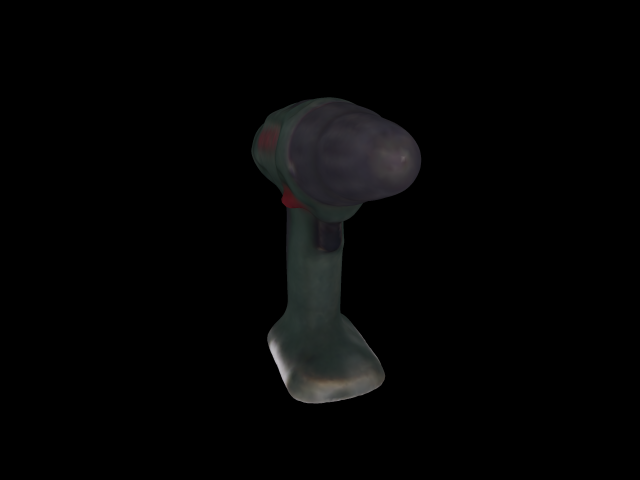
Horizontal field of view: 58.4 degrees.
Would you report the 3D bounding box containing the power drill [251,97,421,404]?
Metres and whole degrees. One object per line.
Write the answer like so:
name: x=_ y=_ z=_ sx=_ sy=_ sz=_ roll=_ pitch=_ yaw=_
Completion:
power drill: x=0.004 y=0.001 z=0.400 sx=0.076 sy=0.208 sz=0.229 roll=-8 pitch=26 yaw=-17
